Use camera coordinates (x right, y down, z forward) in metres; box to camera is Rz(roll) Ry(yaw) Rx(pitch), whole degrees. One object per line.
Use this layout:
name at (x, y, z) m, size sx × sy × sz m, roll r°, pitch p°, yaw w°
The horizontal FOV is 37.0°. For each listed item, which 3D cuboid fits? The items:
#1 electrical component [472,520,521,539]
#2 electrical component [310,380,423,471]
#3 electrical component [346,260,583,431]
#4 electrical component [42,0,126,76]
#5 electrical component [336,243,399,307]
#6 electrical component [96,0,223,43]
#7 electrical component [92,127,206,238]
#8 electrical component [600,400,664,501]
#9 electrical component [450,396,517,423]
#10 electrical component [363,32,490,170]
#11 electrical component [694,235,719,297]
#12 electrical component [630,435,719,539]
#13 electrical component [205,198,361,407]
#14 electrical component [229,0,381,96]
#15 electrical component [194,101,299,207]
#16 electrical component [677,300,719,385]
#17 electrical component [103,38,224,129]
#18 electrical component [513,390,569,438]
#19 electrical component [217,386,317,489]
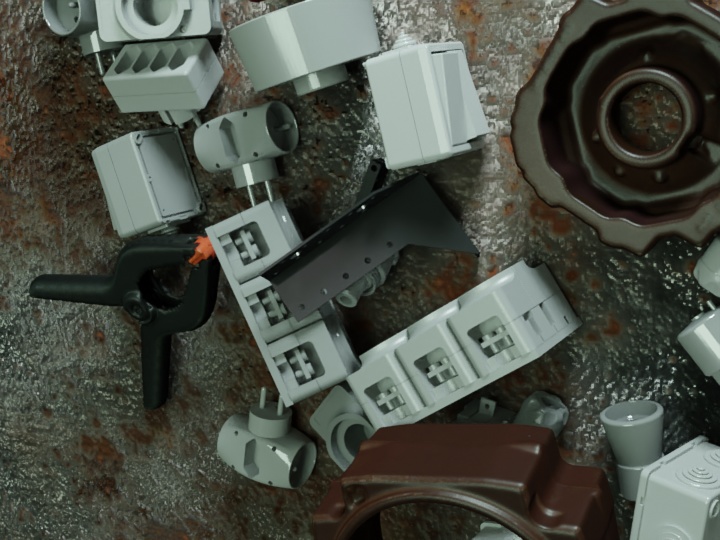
electrical component at (0.129, 0.247, 0.829) m, size 0.100 × 0.048 × 0.099 m, roll -1°, pitch 101°, yaw 31°
electrical component at (0.010, 0.133, 0.868) m, size 0.089 × 0.056 × 0.050 m, roll 45°, pitch 120°, yaw 15°
electrical component at (0.073, 0.056, 0.791) m, size 0.150 × 0.089 × 0.061 m, roll -33°, pitch 84°, yaw 33°
electrical component at (-0.222, -0.204, 0.914) m, size 0.044 × 0.077 × 0.079 m, roll -9°, pitch 98°, yaw 32°
electrical component at (0.000, 0.000, 0.834) m, size 0.048 × 0.062 × 0.048 m, roll 16°, pitch 144°, yaw 12°
electrical component at (-0.165, -0.260, 0.855) m, size 0.089 × 0.061 × 0.150 m, roll -3°, pitch 101°, yaw 5°
electrical component at (-0.183, -0.069, 0.933) m, size 0.061 × 0.062 × 0.096 m, roll -16°, pitch 93°, yaw 33°
electrical component at (0.198, 0.130, 0.763) m, size 0.044 × 0.044 × 0.065 m, roll -5°, pitch 104°, yaw 32°
electrical component at (0.089, 0.132, 0.820) m, size 0.048 × 0.055 × 0.066 m, roll 17°, pitch 110°, yaw 27°
electrical component at (0.049, -0.127, 0.777) m, size 0.061 × 0.062 × 0.096 m, roll -10°, pitch 97°, yaw 33°
electrical component at (0.247, -0.013, 0.701) m, size 0.035 × 0.035 × 0.061 m, roll 37°, pitch 116°, yaw 19°
electrical component at (0.225, 0.169, 0.722) m, size 0.048 × 0.100 × 0.099 m, roll 19°, pitch 111°, yaw 40°
electrical component at (-0.058, 0.024, 0.857) m, size 0.062 × 0.089 × 0.150 m, roll -25°, pitch 88°, yaw 1°
electrical component at (-0.036, -0.164, 0.796) m, size 0.108 × 0.108 × 0.060 m, roll -12°, pitch 102°, yaw 33°
electrical component at (-0.089, -0.091, 0.881) m, size 0.077 × 0.043 × 0.079 m, roll -12°, pitch 95°, yaw 33°
electrical component at (0.247, 0.058, 0.715) m, size 0.040 × 0.040 × 0.078 m, roll -42°, pitch 79°, yaw 32°
electrical component at (-0.157, -0.148, 0.903) m, size 0.083 × 0.047 × 0.075 m, roll 1°, pitch 139°, yaw 24°
electrical component at (0.130, 0.122, 0.806) m, size 0.035 × 0.035 × 0.061 m, roll 35°, pitch 120°, yaw 20°
electrical component at (-0.079, 0.140, 0.932) m, size 0.077 × 0.043 × 0.079 m, roll 17°, pitch 110°, yaw 27°
